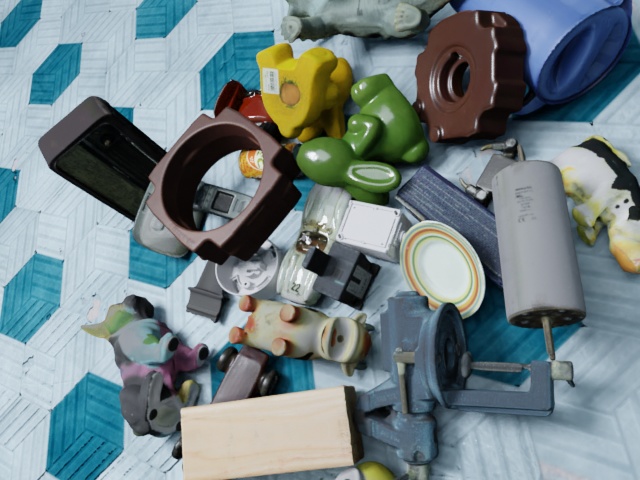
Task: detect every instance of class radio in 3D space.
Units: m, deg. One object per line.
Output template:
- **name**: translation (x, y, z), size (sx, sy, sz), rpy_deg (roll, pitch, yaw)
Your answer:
- **radio**: translation (-0.342, -0.130, 0.920), size (0.131, 0.229, 0.073), rpy_deg (-43, 58, 1)

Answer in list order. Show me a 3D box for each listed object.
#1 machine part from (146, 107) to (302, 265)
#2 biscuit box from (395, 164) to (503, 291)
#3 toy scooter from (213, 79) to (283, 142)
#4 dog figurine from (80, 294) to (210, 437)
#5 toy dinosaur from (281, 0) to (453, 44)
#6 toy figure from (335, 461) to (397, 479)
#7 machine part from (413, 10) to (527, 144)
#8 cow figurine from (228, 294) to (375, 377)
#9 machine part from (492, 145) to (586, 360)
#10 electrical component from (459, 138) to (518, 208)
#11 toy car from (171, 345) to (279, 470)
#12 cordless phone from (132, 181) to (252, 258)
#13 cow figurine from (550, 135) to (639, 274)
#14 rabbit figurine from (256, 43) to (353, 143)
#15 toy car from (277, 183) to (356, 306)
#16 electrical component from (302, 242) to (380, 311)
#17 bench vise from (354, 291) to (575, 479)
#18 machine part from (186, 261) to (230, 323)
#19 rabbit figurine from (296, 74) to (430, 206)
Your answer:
- **machine part**: translation (-0.142, -0.080, 0.806), size (0.202, 0.087, 0.201), rpy_deg (39, 89, 28)
- **biscuit box**: translation (0.190, -0.013, 0.687), size (0.063, 0.059, 0.203), rpy_deg (-47, 56, 4)
- **toy scooter**: translation (-0.130, -0.224, 0.935), size (0.184, 0.075, 0.135), rpy_deg (0, 71, 33)
- **dog figurine**: translation (-0.289, 0.187, 0.841), size (0.219, 0.108, 0.191), rpy_deg (9, 78, 35)
- **toy dinosaur**: translation (0.081, -0.359, 0.821), size (0.405, 0.192, 0.131), rpy_deg (14, 116, 24)
- **toy figure**: translation (0.025, 0.338, 0.626), size (0.082, 0.089, 0.180), rpy_deg (33, 98, 18)
- **machine part**: translation (0.191, -0.211, 0.707), size (0.179, 0.056, 0.179), rpy_deg (12, 104, 62)
- **cow figurine**: translation (-0.014, 0.127, 0.717), size (0.195, 0.127, 0.085), rpy_deg (1, 76, 44)
- **machine part**: translation (0.231, 0.004, 0.575), size (0.079, 0.079, 0.243), rpy_deg (-9, 64, 25)
- **electrical component**: translation (0.234, -0.080, 0.699), size (0.078, 0.045, 0.102), rpy_deg (36, 90, 35)
- **toy car**: translation (-0.130, 0.245, 0.760), size (0.089, 0.053, 0.202), rpy_deg (23, 82, 19)
- **cordless phone**: translation (-0.208, -0.033, 0.905), size (0.184, 0.088, 0.146), rpy_deg (15, 78, 15)
- **cow figurine**: translation (0.337, -0.044, 0.620), size (0.098, 0.068, 0.167), rpy_deg (-34, 59, 5)
- **rabbit figurine**: translation (0.001, -0.228, 0.831), size (0.122, 0.173, 0.162), rpy_deg (5, 118, 31)
- **toy car**: translation (-0.002, -0.002, 0.788), size (0.074, 0.056, 0.201), rpy_deg (14, 78, 32)
- **electrical component**: translation (0.027, 0.043, 0.718), size (0.048, 0.119, 0.075), rpy_deg (21, 79, 33)
- **bench vise**: translation (0.155, 0.167, 0.604), size (0.241, 0.128, 0.223), rpy_deg (-6, 71, 31)
- **machine part**: translation (-0.169, 0.058, 0.866), size (0.084, 0.039, 0.139), rpy_deg (13, 78, 36)
- **rabbit figurine**: translation (0.056, -0.120, 0.761), size (0.170, 0.121, 0.159), rpy_deg (-29, 76, -12)
